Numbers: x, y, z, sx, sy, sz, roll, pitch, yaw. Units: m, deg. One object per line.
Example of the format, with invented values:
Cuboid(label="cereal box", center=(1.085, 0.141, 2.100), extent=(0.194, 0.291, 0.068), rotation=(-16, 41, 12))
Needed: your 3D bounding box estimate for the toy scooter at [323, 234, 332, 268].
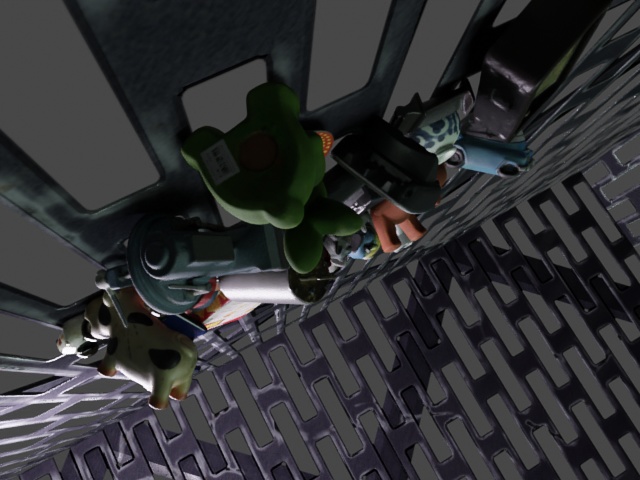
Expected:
Cuboid(label="toy scooter", center=(-0.025, -0.006, 0.806), extent=(0.075, 0.135, 0.183), rotation=(-25, 167, -17))

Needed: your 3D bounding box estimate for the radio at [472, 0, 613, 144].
Cuboid(label="radio", center=(0.268, -0.216, 0.684), extent=(0.131, 0.073, 0.229), rotation=(-49, 165, 2))

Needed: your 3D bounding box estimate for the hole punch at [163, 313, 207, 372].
Cuboid(label="hole punch", center=(-0.286, 0.197, 1.001), extent=(0.116, 0.092, 0.142), rotation=(-18, 145, 23))

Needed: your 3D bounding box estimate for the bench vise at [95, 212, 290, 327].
Cuboid(label="bench vise", center=(-0.167, 0.025, 0.660), extent=(0.241, 0.128, 0.223), rotation=(-15, -176, 25))

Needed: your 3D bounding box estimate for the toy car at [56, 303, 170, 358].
Cuboid(label="toy car", center=(-0.324, 0.132, 0.879), extent=(0.202, 0.056, 0.073), rotation=(-19, 158, -45))

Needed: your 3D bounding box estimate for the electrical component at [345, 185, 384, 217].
Cuboid(label="electrical component", center=(0.073, -0.088, 0.836), extent=(0.048, 0.075, 0.119), rotation=(-22, 170, -37))

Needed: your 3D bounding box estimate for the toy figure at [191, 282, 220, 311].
Cuboid(label="toy figure", center=(-0.194, 0.071, 0.921), extent=(0.064, 0.058, 0.154), rotation=(-29, 166, -46))

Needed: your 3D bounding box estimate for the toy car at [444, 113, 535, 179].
Cuboid(label="toy car", center=(0.282, -0.167, 0.905), extent=(0.109, 0.162, 0.102), rotation=(-28, 129, -52))

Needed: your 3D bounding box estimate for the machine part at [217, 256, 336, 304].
Cuboid(label="machine part", center=(-0.070, 0.054, 0.781), extent=(0.243, 0.079, 0.079), rotation=(-6, -172, 45))

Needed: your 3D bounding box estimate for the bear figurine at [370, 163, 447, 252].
Cuboid(label="bear figurine", center=(0.187, -0.075, 1.045), extent=(0.120, 0.132, 0.196), rotation=(-22, 173, -38))

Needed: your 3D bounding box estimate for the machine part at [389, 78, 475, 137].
Cuboid(label="machine part", center=(0.152, -0.178, 0.738), extent=(0.139, 0.039, 0.084), rotation=(-24, 162, -18))

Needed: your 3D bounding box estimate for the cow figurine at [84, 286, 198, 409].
Cuboid(label="cow figurine", center=(-0.257, 0.134, 0.759), extent=(0.127, 0.195, 0.085), rotation=(-66, 158, 3))

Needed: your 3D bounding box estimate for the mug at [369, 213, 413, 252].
Cuboid(label="mug", center=(0.171, -0.032, 1.230), extent=(0.081, 0.107, 0.109), rotation=(-28, 170, -12))

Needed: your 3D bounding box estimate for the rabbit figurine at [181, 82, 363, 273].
Cuboid(label="rabbit figurine", center=(-0.027, -0.055, 0.543), extent=(0.121, 0.159, 0.170), rotation=(-41, 164, 6))

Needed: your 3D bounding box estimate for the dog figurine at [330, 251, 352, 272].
Cuboid(label="dog figurine", center=(-0.023, 0.041, 1.063), extent=(0.172, 0.121, 0.190), rotation=(-22, 174, 3))

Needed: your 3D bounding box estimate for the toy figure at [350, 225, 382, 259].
Cuboid(label="toy figure", center=(0.105, 0.003, 1.289), extent=(0.089, 0.082, 0.180), rotation=(-30, 166, 13))

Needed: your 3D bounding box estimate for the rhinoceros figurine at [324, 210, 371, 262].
Cuboid(label="rhinoceros figurine", center=(-0.002, -0.003, 0.924), extent=(0.190, 0.112, 0.073), rotation=(-38, 164, 4))

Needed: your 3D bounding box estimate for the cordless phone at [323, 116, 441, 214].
Cuboid(label="cordless phone", center=(0.051, -0.058, 0.690), extent=(0.184, 0.147, 0.088), rotation=(-40, 154, -17))
